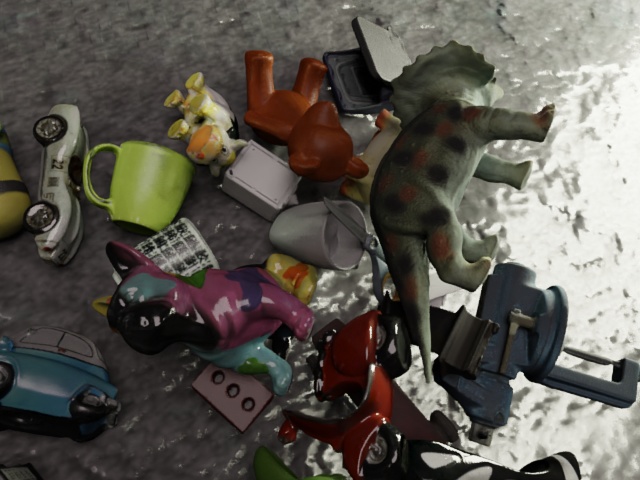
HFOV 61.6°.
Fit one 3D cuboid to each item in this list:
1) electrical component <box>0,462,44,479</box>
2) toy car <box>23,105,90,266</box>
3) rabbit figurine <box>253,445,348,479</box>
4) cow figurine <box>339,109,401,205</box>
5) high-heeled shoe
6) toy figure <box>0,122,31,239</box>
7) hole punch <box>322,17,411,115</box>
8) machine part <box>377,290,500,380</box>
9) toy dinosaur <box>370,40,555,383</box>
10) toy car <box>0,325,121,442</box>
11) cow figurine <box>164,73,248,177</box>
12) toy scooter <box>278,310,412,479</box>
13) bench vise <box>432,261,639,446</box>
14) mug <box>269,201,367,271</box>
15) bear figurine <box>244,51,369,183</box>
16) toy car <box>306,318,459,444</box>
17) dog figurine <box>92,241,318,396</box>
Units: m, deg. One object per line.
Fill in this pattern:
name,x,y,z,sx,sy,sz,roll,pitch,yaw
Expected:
electrical component,-0.271,0.274,0.494,0.058,0.115,0.134,-42,78,-19
toy car,-0.311,-0.067,0.645,0.056,0.073,0.202,-2,69,-11
rabbit figurine,-0.004,0.259,0.508,0.159,0.170,0.121,24,55,14
cow figurine,0.125,-0.117,0.732,0.127,0.085,0.195,32,65,11
high-heeled shoe,0.184,0.240,0.579,0.249,0.086,0.145,-15,71,-43
toy figure,-0.401,-0.086,0.636,0.089,0.082,0.180,-12,67,-23
hole punch,0.075,-0.243,0.782,0.115,0.092,0.142,2,61,-42
machine part,0.124,0.105,0.613,0.139,0.039,0.084,17,68,35
toy dinosaur,0.129,-0.065,0.611,0.192,0.131,0.405,24,73,20
toy car,-0.282,0.140,0.555,0.162,0.109,0.103,13,50,-13
cow figurine,-0.135,-0.132,0.672,0.068,0.098,0.167,-38,43,14
toy scooter,0.024,0.158,0.556,0.135,0.075,0.184,-12,47,24
bench vise,0.264,0.146,0.629,0.241,0.128,0.223,16,64,6
mug,-0.001,-0.002,0.662,0.107,0.109,0.081,5,65,40
bear figurine,-0.019,-0.152,0.663,0.120,0.131,0.196,-1,24,-27
toy car,0.067,0.180,0.617,0.089,0.053,0.202,-37,71,-15
dog figurine,-0.117,0.061,0.565,0.219,0.108,0.192,21,25,-9
